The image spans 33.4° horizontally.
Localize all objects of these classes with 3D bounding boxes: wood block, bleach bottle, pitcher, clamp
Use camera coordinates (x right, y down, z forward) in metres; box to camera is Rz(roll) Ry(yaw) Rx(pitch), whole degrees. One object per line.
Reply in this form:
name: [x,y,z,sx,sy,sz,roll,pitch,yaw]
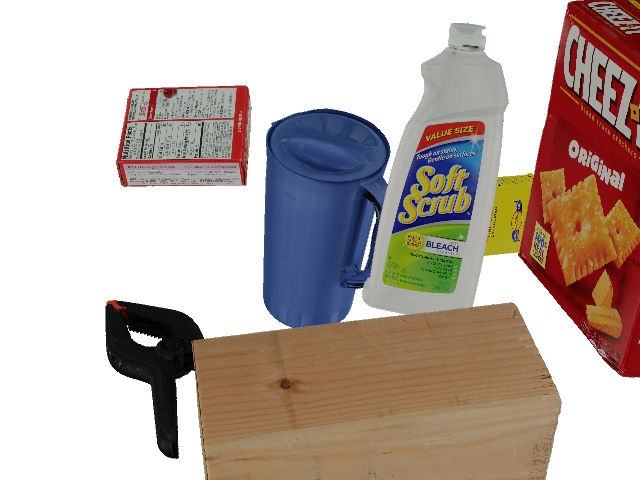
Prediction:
wood block: [0.029,0.109,0.656,0.206,0.090,0.091,-6,38,-8]
bleach bottle: [0.101,-0.060,0.920,0.103,0.251,0.068,10,17,12]
pitcher: [0.003,-0.011,1.196,0.145,0.243,0.149,5,40,-2]
clamp: [-0.128,0.111,1.015,0.164,0.036,0.210,-21,40,-32]

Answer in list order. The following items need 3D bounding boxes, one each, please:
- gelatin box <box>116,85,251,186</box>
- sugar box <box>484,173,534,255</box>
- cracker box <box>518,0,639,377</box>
gelatin box: [-0.095,-0.073,0.753,0.089,0.073,0.030,-1,-38,3]
sugar box: [0.187,-0.028,1.305,0.176,0.093,0.048,-7,23,-21]
cracker box: [0.214,-0.038,0.738,0.072,0.214,0.164,-7,34,-15]
